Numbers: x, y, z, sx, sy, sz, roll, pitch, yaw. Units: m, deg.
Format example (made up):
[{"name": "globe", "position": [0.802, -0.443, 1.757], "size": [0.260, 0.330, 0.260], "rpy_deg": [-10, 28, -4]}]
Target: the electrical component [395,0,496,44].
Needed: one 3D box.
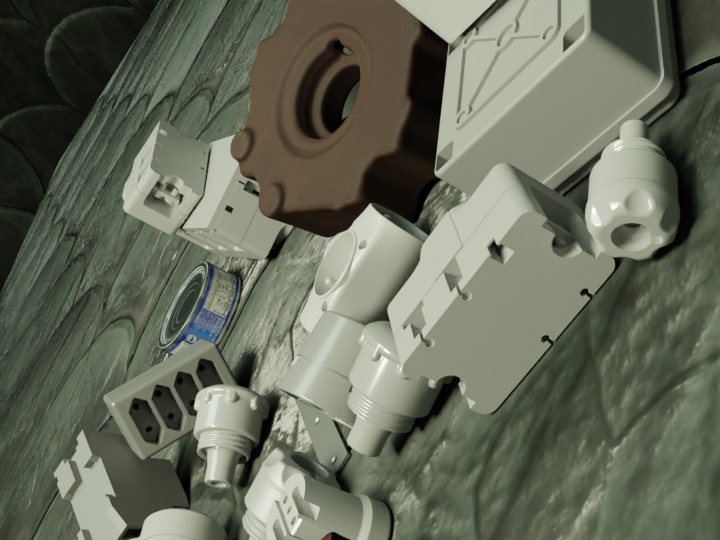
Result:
[{"name": "electrical component", "position": [0.059, -0.182, 0.546], "size": [0.078, 0.057, 0.113], "rpy_deg": [-37, 21, 52]}]

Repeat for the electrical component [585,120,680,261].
[{"name": "electrical component", "position": [0.107, -0.035, 0.422], "size": [0.035, 0.035, 0.061], "rpy_deg": [-41, 26, 44]}]

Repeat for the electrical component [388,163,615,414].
[{"name": "electrical component", "position": [0.057, 0.006, 0.465], "size": [0.089, 0.050, 0.055], "rpy_deg": [-54, 22, 21]}]

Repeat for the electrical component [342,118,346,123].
[{"name": "electrical component", "position": [-0.007, -0.078, 0.743], "size": [0.046, 0.040, 0.040], "rpy_deg": [-45, 26, 52]}]

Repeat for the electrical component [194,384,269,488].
[{"name": "electrical component", "position": [-0.085, 0.107, 0.687], "size": [0.048, 0.048, 0.062], "rpy_deg": [-35, 40, 50]}]

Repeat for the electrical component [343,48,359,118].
[{"name": "electrical component", "position": [-0.007, -0.166, 0.829], "size": [0.108, 0.056, 0.108], "rpy_deg": [-59, 21, 8]}]

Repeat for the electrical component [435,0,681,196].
[{"name": "electrical component", "position": [0.090, -0.096, 0.508], "size": [0.109, 0.056, 0.108], "rpy_deg": [-42, 28, 42]}]

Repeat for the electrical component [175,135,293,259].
[{"name": "electrical component", "position": [-0.101, -0.060, 0.909], "size": [0.089, 0.062, 0.150], "rpy_deg": [-65, 21, -8]}]

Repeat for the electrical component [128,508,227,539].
[{"name": "electrical component", "position": [-0.134, 0.208, 0.659], "size": [0.138, 0.052, 0.073], "rpy_deg": [-44, 26, 39]}]

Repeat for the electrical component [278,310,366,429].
[{"name": "electrical component", "position": [-0.007, 0.053, 0.556], "size": [0.047, 0.055, 0.055], "rpy_deg": [-62, 20, -10]}]

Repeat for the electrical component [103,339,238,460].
[{"name": "electrical component", "position": [-0.138, 0.089, 0.776], "size": [0.083, 0.047, 0.076], "rpy_deg": [-31, 13, -19]}]

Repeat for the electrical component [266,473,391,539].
[{"name": "electrical component", "position": [-0.015, 0.119, 0.500], "size": [0.040, 0.046, 0.040], "rpy_deg": [-49, 24, 31]}]

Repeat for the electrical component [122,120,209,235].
[{"name": "electrical component", "position": [-0.167, -0.077, 0.923], "size": [0.055, 0.050, 0.089], "rpy_deg": [-50, 24, 27]}]

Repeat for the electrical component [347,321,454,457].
[{"name": "electrical component", "position": [0.014, 0.058, 0.513], "size": [0.062, 0.048, 0.048], "rpy_deg": [-65, 19, 12]}]

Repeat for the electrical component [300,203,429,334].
[{"name": "electrical component", "position": [0.000, 0.000, 0.617], "size": [0.077, 0.044, 0.079], "rpy_deg": [-58, 21, 11]}]

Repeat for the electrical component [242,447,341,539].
[{"name": "electrical component", "position": [-0.040, 0.127, 0.555], "size": [0.062, 0.043, 0.043], "rpy_deg": [-61, 20, 7]}]
